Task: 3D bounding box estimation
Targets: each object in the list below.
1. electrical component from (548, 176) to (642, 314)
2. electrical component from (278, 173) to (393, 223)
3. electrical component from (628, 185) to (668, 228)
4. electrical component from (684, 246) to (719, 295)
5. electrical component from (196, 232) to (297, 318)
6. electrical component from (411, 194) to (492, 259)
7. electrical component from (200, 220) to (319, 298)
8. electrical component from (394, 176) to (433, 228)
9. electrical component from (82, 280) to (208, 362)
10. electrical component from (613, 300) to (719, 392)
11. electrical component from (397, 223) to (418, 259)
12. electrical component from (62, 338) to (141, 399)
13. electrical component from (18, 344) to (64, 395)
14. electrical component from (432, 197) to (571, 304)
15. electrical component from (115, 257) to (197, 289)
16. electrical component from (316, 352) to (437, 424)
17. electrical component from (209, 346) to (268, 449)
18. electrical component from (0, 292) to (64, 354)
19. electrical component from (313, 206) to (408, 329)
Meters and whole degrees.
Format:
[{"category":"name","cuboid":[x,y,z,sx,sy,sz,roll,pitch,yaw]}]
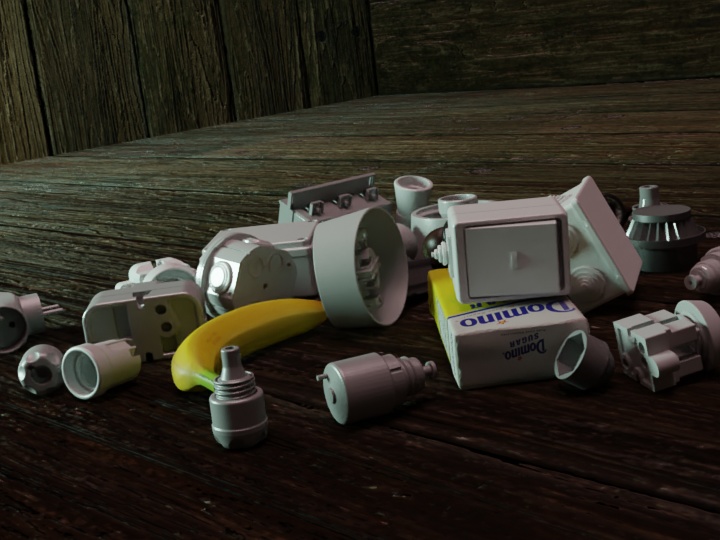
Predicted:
[{"category":"electrical component","cuboid":[0.184,-0.020,0.878,0.048,0.099,0.100,-30,5,25]},{"category":"electrical component","cuboid":[-0.027,-0.059,1.223,0.121,0.078,0.063,-17,38,-37]},{"category":"electrical component","cuboid":[0.280,-0.050,1.035,0.048,0.062,0.048,-6,13,1]},{"category":"electrical component","cuboid":[0.289,0.001,0.857,0.078,0.040,0.040,-15,15,-32]},{"category":"electrical component","cuboid":[-0.098,0.010,0.937,0.080,0.080,0.051,-18,22,-41]},{"category":"electrical component","cuboid":[0.103,-0.045,1.108,0.108,0.060,0.108,-6,13,1]},{"category":"electrical component","cuboid":[-0.092,-0.008,1.056,0.109,0.056,0.108,-6,13,5]},{"category":"electrical component","cuboid":[0.059,-0.069,1.224,0.044,0.065,0.044,3,28,-1]},{"category":"electrical component","cuboid":[-0.175,0.042,0.889,0.095,0.053,0.059,-8,13,-4]},{"category":"electrical component","cuboid":[0.202,0.047,0.694,0.055,0.048,0.066,-17,14,-9]},{"category":"electrical component","cuboid":[0.025,-0.019,1.071,0.045,0.045,0.055,2,16,35]},{"category":"electrical component","cuboid":[-0.192,0.072,0.803,0.040,0.040,0.046,1,10,32]},{"category":"electrical component","cuboid":[-0.245,0.074,0.832,0.035,0.035,0.061,-10,11,-12]},{"category":"electrical component","cuboid":[0.099,-0.013,0.766,0.096,0.061,0.061,-5,15,3]},{"category":"electrical component","cuboid":[-0.177,0.020,0.980,0.078,0.058,0.057,-13,12,-24]},{"category":"electrical component","cuboid":[0.013,0.073,0.690,0.078,0.040,0.040,-12,14,-23]},{"category":"electrical component","cuboid":[-0.077,0.078,0.667,0.035,0.061,0.035,-6,12,1]},{"category":"electrical component","cuboid":[-0.311,0.043,0.977,0.079,0.043,0.077,-13,14,-24]},{"category":"electrical component","cuboid":[0.000,0.000,0.890,0.064,0.099,0.099,-10,12,13]}]
